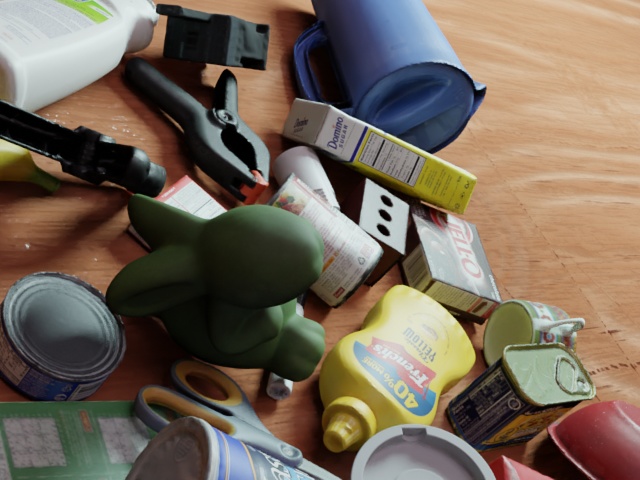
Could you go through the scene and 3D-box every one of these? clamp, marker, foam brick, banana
[{"bbox_3d":[-0.102,-0.102,0.944,0.120,0.039,0.171,2,44,-34],"label":"clamp"},{"bbox_3d":[-0.025,0.076,0.842,0.020,0.020,0.121,30,36,-16],"label":"marker"},{"bbox_3d":[-0.157,-0.058,0.756,0.165,0.036,0.209,21,-2,20],"label":"clamp"},{"bbox_3d":[0.045,-0.007,0.969,0.053,0.051,0.078,31,36,-16],"label":"foam brick"},{"bbox_3d":[-0.255,-0.035,0.724,0.069,0.037,0.197,44,35,4],"label":"banana"}]

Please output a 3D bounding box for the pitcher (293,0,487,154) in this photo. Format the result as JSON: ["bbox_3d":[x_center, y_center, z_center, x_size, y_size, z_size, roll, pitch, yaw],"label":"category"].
[{"bbox_3d":[0.058,-0.208,1.148,0.149,0.145,0.243,27,32,-41],"label":"pitcher"}]

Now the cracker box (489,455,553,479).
[{"bbox_3d":[0.205,0.278,0.799,0.213,0.072,0.164,27,38,-21],"label":"cracker box"}]

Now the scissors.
[{"bbox_3d":[-0.030,0.135,0.731,0.201,0.016,0.096,23,24,-12],"label":"scissors"}]

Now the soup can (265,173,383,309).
[{"bbox_3d":[-0.006,0.001,0.898,0.102,0.069,0.068,39,35,-5],"label":"soup can"}]

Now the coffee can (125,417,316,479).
[{"bbox_3d":[-0.040,0.179,0.625,0.140,0.103,0.103,32,35,-26],"label":"coffee can"}]

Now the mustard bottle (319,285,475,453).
[{"bbox_3d":[0.052,0.111,0.844,0.096,0.058,0.191,45,35,4],"label":"mustard bottle"}]

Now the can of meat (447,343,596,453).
[{"bbox_3d":[0.169,0.135,0.908,0.101,0.084,0.057,2,51,-43],"label":"can of meat"}]

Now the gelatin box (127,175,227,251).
[{"bbox_3d":[-0.097,-0.002,0.847,0.089,0.030,0.073,42,33,0],"label":"gelatin box"}]

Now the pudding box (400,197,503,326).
[{"bbox_3d":[0.120,0.020,1.024,0.089,0.039,0.113,19,40,-29],"label":"pudding box"}]

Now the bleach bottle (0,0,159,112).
[{"bbox_3d":[-0.208,-0.163,0.878,0.103,0.068,0.250,32,31,13],"label":"bleach bottle"}]

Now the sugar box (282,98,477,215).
[{"bbox_3d":[0.057,-0.081,1.034,0.176,0.048,0.093,20,3,-24],"label":"sugar box"}]

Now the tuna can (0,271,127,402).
[{"bbox_3d":[-0.173,0.065,0.699,0.086,0.034,0.086,26,38,-22],"label":"tuna can"}]

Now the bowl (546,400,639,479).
[{"bbox_3d":[0.280,0.188,0.928,0.162,0.055,0.162,30,11,-7],"label":"bowl"}]
